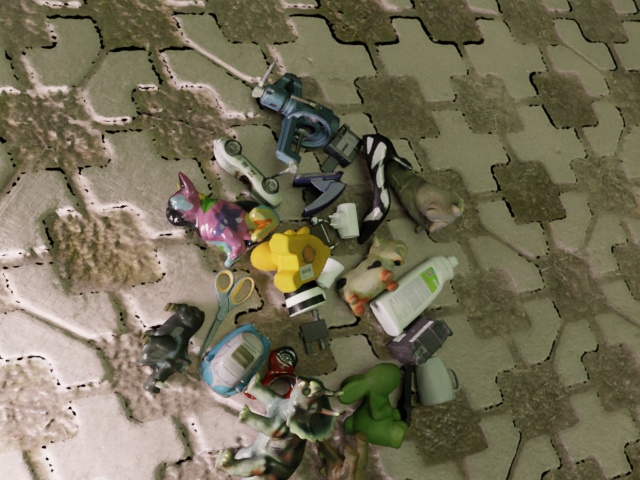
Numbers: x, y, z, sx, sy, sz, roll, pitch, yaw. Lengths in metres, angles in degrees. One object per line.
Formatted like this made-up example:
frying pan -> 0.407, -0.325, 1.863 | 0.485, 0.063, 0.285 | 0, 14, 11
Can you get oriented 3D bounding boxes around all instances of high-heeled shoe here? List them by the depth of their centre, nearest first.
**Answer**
high-heeled shoe -> 0.112, -0.125, 1.278 | 0.145, 0.086, 0.248 | 32, 98, 10

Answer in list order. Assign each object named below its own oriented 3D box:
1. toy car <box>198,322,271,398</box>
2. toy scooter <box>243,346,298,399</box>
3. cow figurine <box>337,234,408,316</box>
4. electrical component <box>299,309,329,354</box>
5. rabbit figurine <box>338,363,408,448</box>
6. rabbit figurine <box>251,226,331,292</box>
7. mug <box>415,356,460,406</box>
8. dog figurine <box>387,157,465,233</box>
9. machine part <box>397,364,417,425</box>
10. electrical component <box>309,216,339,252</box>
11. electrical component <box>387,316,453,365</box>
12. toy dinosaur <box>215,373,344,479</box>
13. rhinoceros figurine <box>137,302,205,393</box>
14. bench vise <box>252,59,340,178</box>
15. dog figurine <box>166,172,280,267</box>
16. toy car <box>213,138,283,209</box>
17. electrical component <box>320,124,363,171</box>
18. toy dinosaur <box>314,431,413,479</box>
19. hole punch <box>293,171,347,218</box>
toy car -> -0.170, 0.249, 1.118 | 0.109, 0.103, 0.161 | 46, 72, -4
toy scooter -> -0.083, 0.332, 1.151 | 0.135, 0.075, 0.184 | -28, 88, -19
cow figurine -> 0.123, 0.070, 1.248 | 0.195, 0.127, 0.085 | -38, 139, -5
electrical component -> -0.016, 0.207, 1.220 | 0.063, 0.021, 0.094 | -11, 85, -19
rabbit figurine -> 0.121, 0.350, 1.197 | 0.159, 0.121, 0.170 | 11, 93, 5
rabbit figurine -> -0.073, 0.026, 1.161 | 0.162, 0.173, 0.121 | -32, 110, -44
mug -> 0.278, 0.328, 1.271 | 0.109, 0.081, 0.107 | -11, 77, -16
dog figurine -> 0.244, -0.123, 1.287 | 0.190, 0.172, 0.121 | 51, 59, -13
machine part -> 0.202, 0.358, 1.248 | 0.039, 0.084, 0.139 | 4, 70, 6
electrical component -> -0.004, -0.005, 1.250 | 0.078, 0.045, 0.102 | -29, 89, 8
electrical component -> 0.224, 0.230, 1.238 | 0.115, 0.134, 0.058 | -37, 95, -18
toy dinosaur -> -0.092, 0.413, 1.074 | 0.192, 0.131, 0.404 | 23, 105, -3
rhinoceros figurine -> -0.309, 0.216, 1.099 | 0.112, 0.073, 0.190 | 36, 70, -22
bench vise -> -0.061, -0.261, 1.219 | 0.223, 0.129, 0.240 | 29, 55, -30
dog figurine -> -0.216, -0.063, 1.154 | 0.191, 0.108, 0.219 | -41, 93, -19
toy car -> -0.163, -0.148, 1.200 | 0.201, 0.073, 0.056 | 44, 70, -8
electrical component -> 0.047, -0.212, 1.296 | 0.075, 0.048, 0.119 | 42, 69, -8
toy dinosaur -> 0.119, 0.568, 1.101 | 0.472, 0.198, 0.105 | 46, 31, 23
hole punch -> 0.002, -0.105, 1.223 | 0.116, 0.142, 0.092 | -9, 83, -6
